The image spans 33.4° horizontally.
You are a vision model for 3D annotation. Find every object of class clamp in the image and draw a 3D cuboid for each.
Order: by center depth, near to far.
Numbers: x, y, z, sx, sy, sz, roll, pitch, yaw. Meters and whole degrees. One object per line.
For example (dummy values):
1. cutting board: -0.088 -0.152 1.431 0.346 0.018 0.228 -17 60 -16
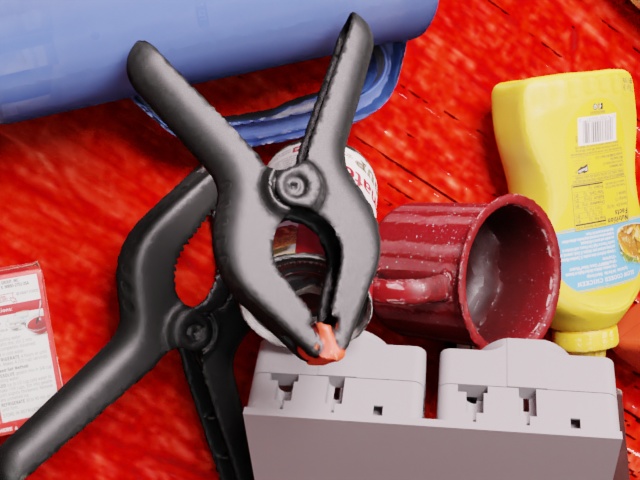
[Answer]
1. clamp: -0.026 -0.026 0.498 0.120 0.039 0.171 -3 77 -9
2. clamp: -0.086 0.052 0.588 0.164 0.036 0.210 11 87 -37

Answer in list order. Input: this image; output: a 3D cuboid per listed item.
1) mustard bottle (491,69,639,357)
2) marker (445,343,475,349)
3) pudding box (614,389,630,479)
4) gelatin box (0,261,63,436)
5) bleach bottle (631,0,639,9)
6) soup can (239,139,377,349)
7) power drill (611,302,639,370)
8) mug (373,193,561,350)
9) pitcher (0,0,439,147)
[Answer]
1. mustard bottle: 0.160 -0.007 0.669 0.096 0.058 0.191 -10 96 -33
2. marker: 0.090 0.107 0.672 0.020 0.020 0.121 -4 94 -19
3. pudding box: 0.152 0.155 0.685 0.090 0.039 0.113 -8 96 -19
4. gelatin box: -0.180 0.061 0.573 0.073 0.030 0.089 -10 97 -16
5. bleach bottle: 0.187 -0.218 0.667 0.250 0.068 0.102 35 82 -15
6. soup can: -0.004 0.001 0.575 0.068 0.102 0.068 3 131 3
7. power drill: 0.264 0.122 0.713 0.184 0.057 0.187 -35 106 -18
8. mug: 0.071 0.021 0.612 0.117 0.082 0.093 -13 101 -42
9. pitcher: -0.067 -0.132 0.556 0.242 0.145 0.149 -18 73 -14
